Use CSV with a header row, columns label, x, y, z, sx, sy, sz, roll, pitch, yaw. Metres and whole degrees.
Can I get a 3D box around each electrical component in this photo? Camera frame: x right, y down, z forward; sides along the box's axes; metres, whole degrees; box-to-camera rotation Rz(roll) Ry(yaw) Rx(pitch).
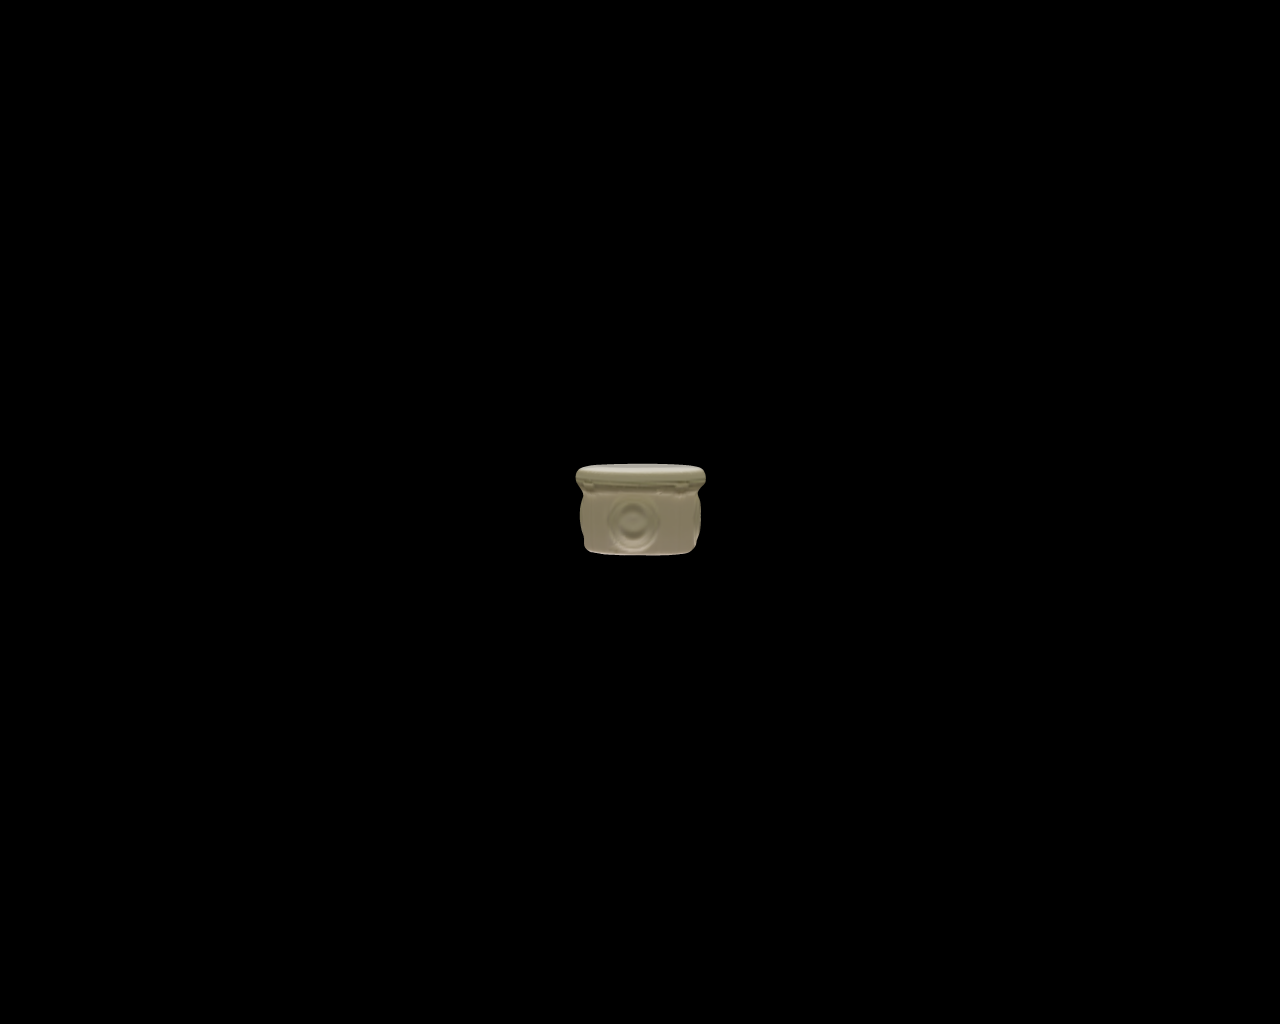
label,x,y,z,sx,sy,sz,roll,pitch,yaw
electrical component,0.001,-0.003,0.650,0.080,0.051,0.080,0,5,0
